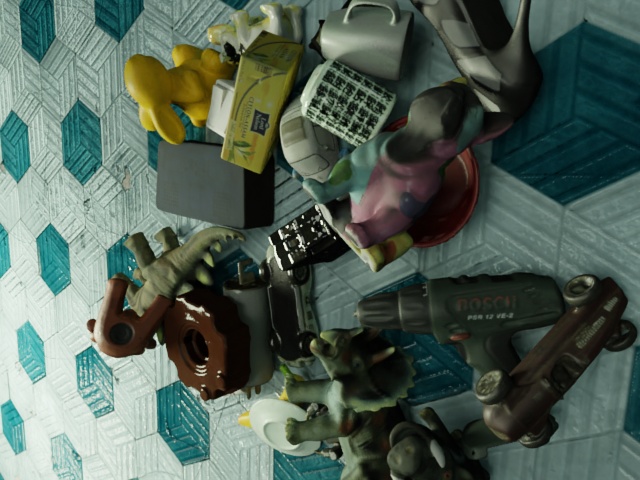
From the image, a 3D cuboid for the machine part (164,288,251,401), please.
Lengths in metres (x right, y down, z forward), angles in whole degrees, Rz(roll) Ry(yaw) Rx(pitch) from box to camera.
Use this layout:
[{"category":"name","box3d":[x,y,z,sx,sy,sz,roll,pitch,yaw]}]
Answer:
[{"category":"machine part","box3d":[-0.184,0.165,0.861,0.180,0.056,0.179,11,108,39]}]

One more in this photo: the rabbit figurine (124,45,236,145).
[{"category":"rabbit figurine","box3d":[-0.244,-0.246,0.872,0.122,0.173,0.162,32,112,26]}]

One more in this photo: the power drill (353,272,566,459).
[{"category":"power drill","box3d":[0.174,0.140,0.627,0.232,0.086,0.207,-16,89,13]}]

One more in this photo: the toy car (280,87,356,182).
[{"category":"toy car","box3d":[-0.003,-0.144,0.739,0.109,0.103,0.161,-13,93,39]}]

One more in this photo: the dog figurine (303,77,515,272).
[{"category":"dog figurine","box3d":[0.104,-0.077,0.599,0.219,0.191,0.109,-39,65,1]}]

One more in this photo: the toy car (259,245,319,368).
[{"category":"toy car","box3d":[-0.046,0.103,0.847,0.074,0.056,0.201,-2,98,35]}]

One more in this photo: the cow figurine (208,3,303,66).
[{"category":"cow figurine","box3d":[-0.100,-0.296,0.818,0.168,0.068,0.098,3,105,39]}]

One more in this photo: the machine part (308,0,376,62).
[{"category":"machine part","box3d":[0.040,-0.296,0.723,0.139,0.039,0.084,-52,58,34]}]

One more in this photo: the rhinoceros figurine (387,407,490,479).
[{"category":"rhinoceros figurine","box3d":[0.137,0.268,0.642,0.073,0.190,0.112,-40,43,11]}]

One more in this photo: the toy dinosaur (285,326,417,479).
[{"category":"toy dinosaur","box3d":[0.066,0.282,0.745,0.192,0.131,0.404,-17,103,8]}]

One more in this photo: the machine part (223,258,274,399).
[{"category":"machine part","box3d":[-0.119,0.151,0.892,0.079,0.079,0.243,9,107,37]}]

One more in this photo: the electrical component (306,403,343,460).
[{"category":"electrical component","box3d":[0.022,0.289,0.829,0.078,0.045,0.102,-17,87,41]}]

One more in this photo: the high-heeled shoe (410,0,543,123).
[{"category":"high-heeled shoe","box3d":[0.161,-0.240,0.631,0.249,0.086,0.145,49,154,41]}]

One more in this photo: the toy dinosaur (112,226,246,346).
[{"category":"toy dinosaur","box3d":[-0.271,0.072,0.994,0.198,0.105,0.471,53,136,9]}]

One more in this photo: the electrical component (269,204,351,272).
[{"category":"electrical component","box3d":[-0.002,-0.002,0.754,0.134,0.115,0.058,-33,72,39]}]

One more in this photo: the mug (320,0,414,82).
[{"category":"mug","box3d":[0.054,-0.248,0.653,0.107,0.109,0.081,11,73,13]}]

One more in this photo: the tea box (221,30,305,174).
[{"category":"tea box","box3d":[-0.083,-0.193,0.764,0.068,0.098,0.169,20,134,-1]}]

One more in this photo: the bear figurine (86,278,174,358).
[{"category":"bear figurine","box3d":[-0.345,0.150,0.963,0.132,0.120,0.196,-69,14,-14]}]

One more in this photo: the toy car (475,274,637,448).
[{"category":"toy car","box3d":[0.246,0.122,0.545,0.089,0.202,0.053,48,174,-13]}]

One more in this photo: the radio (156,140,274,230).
[{"category":"radio","box3d":[-0.182,-0.099,0.912,0.230,0.073,0.131,12,104,35]}]
